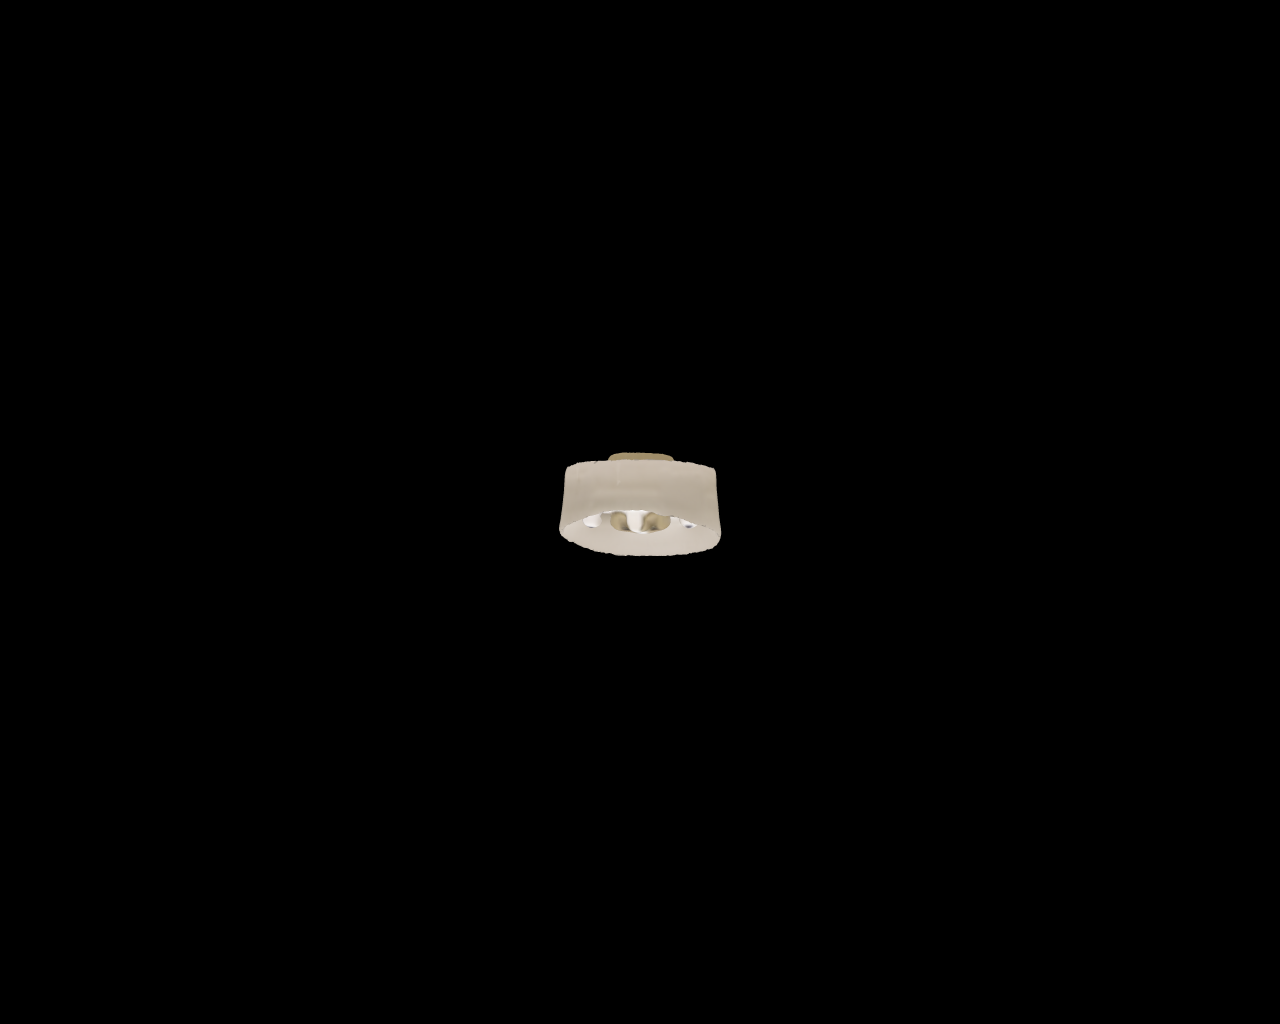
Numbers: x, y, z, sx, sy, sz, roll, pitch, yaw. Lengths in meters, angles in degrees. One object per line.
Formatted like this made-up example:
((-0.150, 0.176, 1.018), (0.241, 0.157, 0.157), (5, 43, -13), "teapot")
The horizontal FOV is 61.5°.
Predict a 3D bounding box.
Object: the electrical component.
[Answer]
((0.001, -0.003, 0.650), (0.099, 0.064, 0.099), (0, -3, 0), "electrical component")
